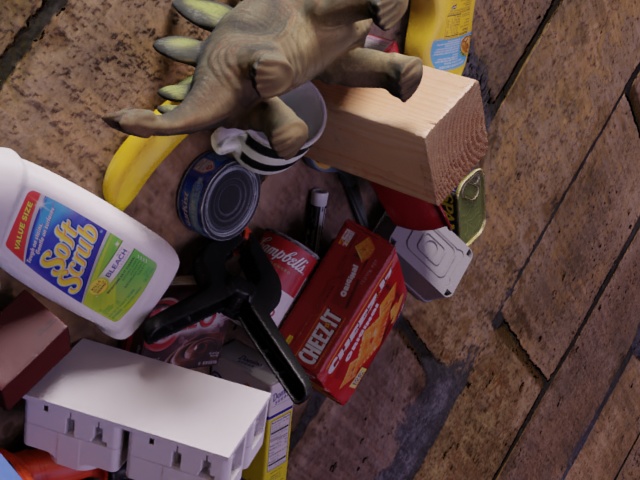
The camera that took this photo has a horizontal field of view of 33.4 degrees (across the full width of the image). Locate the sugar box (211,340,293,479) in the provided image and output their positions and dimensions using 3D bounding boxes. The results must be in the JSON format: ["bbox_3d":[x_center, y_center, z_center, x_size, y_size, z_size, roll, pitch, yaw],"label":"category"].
[{"bbox_3d":[-0.078,0.207,1.163,0.048,0.093,0.176,-25,127,-43],"label":"sugar box"}]

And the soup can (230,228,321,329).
[{"bbox_3d":[-0.053,0.048,1.124,0.102,0.069,0.068,-60,145,-9],"label":"soup can"}]

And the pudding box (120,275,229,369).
[{"bbox_3d":[-0.140,0.081,1.052,0.113,0.039,0.090,0,109,-53],"label":"pudding box"}]

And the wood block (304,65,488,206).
[{"bbox_3d":[0.050,-0.122,1.039,0.090,0.206,0.090,-46,141,-27],"label":"wood block"}]

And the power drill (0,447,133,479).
[{"bbox_3d":[-0.194,0.213,0.948,0.187,0.185,0.057,-13,122,-39],"label":"power drill"}]

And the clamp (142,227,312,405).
[{"bbox_3d":[-0.073,0.063,1.021,0.036,0.164,0.210,-54,-167,31],"label":"clamp"}]

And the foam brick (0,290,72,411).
[{"bbox_3d":[-0.251,0.092,0.882,0.078,0.053,0.051,-46,167,-28],"label":"foam brick"}]

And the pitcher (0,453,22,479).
[{"bbox_3d":[-0.271,0.200,0.767,0.149,0.243,0.145,19,96,-49],"label":"pitcher"}]

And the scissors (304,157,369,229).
[{"bbox_3d":[0.020,-0.068,1.199,0.096,0.016,0.202,-39,136,-37],"label":"scissors"}]

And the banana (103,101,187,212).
[{"bbox_3d":[-0.135,-0.097,0.962,0.197,0.037,0.070,-49,172,-19],"label":"banana"}]

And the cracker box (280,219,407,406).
[{"bbox_3d":[0.029,0.089,1.203,0.164,0.072,0.213,-59,165,-10],"label":"cracker box"}]

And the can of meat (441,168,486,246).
[{"bbox_3d":[0.156,-0.052,1.331,0.057,0.084,0.102,-40,138,-32],"label":"can of meat"}]

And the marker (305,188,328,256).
[{"bbox_3d":[-0.008,0.002,1.200,0.020,0.020,0.121,-17,122,-48],"label":"marker"}]

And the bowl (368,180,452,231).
[{"bbox_3d":[0.084,-0.069,1.179,0.055,0.162,0.162,-29,142,5],"label":"bowl"}]

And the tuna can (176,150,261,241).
[{"bbox_3d":[-0.097,-0.043,1.041,0.085,0.034,0.086,-30,132,-41],"label":"tuna can"}]

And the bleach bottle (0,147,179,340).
[{"bbox_3d":[-0.227,-0.003,0.866,0.102,0.068,0.250,-53,141,3],"label":"bleach bottle"}]

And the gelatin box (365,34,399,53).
[{"bbox_3d":[0.044,-0.178,1.102,0.030,0.089,0.073,-47,141,-26],"label":"gelatin box"}]

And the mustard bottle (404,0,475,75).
[{"bbox_3d":[0.136,-0.236,1.219,0.096,0.058,0.192,-25,128,-46],"label":"mustard bottle"}]
